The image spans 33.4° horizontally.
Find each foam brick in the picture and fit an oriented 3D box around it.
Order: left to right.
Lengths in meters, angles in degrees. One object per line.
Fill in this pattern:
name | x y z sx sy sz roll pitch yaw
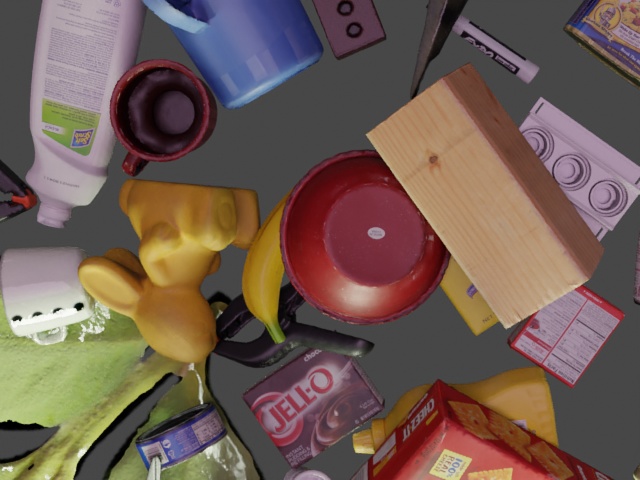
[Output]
foam brick | 0.025 -0.214 0.995 0.053 0.051 0.078 -22 94 7

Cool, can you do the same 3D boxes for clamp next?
clamp | -0.388 -0.047 1.055 0.210 0.036 0.164 17 97 2
clamp | -0.029 0.083 1.018 0.171 0.039 0.120 -29 55 13

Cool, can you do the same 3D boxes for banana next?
banana | -0.022 -0.005 1.003 0.069 0.037 0.197 33 79 -26

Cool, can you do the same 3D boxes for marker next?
marker | 0.152 -0.188 1.003 0.121 0.020 0.020 35 98 1

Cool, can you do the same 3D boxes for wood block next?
wood block | 0.146 -0.040 0.927 0.091 0.090 0.206 -35 91 28

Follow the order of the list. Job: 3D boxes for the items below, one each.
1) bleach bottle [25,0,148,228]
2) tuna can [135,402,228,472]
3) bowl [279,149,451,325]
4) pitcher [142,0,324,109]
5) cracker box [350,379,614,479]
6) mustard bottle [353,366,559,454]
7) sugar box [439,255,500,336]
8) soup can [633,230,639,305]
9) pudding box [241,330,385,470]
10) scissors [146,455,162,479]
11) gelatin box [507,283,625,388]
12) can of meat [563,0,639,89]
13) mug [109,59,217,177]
bleach bottle | -0.237 -0.137 1.021 0.102 0.068 0.251 16 99 4
tuna can | -0.135 0.191 1.034 0.086 0.086 0.034 -25 92 7
bowl | 0.045 -0.003 0.954 0.162 0.055 0.162 0 89 -6
pitcher | -0.104 -0.241 0.954 0.149 0.145 0.243 -32 98 -10
cracker box | 0.148 0.249 0.981 0.213 0.072 0.164 31 113 -14
mustard bottle | 0.127 0.181 1.022 0.191 0.058 0.096 -10 115 6
sugar box | 0.134 -0.008 1.010 0.093 0.048 0.176 -36 93 7
soup can | 0.328 0.011 0.985 0.068 0.068 0.102 4 97 4
pudding box | -0.006 0.155 1.042 0.113 0.039 0.090 -35 91 7
scissors | -0.152 0.290 1.043 0.096 0.016 0.202 23 123 -11
gelatin box | 0.234 0.084 1.019 0.073 0.030 0.089 34 98 -1
can of meat | 0.286 -0.197 0.972 0.102 0.057 0.084 37 100 1
mug | -0.148 -0.110 1.005 0.093 0.081 0.117 31 97 1
